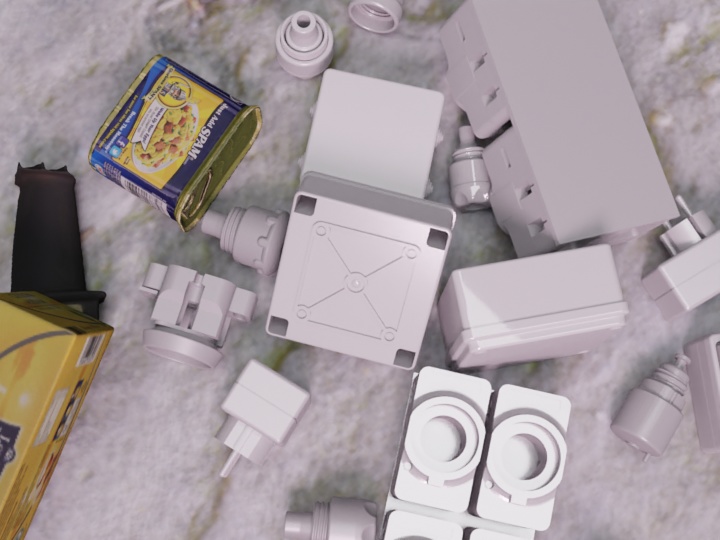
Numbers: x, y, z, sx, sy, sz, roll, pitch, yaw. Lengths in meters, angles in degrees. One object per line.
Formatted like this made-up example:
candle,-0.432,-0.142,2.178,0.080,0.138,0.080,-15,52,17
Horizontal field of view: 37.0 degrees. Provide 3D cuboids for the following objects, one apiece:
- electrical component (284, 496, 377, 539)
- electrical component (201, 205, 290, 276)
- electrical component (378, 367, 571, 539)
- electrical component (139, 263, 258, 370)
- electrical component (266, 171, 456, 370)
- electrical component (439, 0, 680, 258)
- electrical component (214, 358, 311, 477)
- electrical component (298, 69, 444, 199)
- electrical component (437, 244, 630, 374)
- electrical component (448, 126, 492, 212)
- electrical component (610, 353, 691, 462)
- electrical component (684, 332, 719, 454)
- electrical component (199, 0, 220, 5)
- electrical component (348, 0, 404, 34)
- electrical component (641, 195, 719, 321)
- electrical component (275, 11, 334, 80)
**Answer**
electrical component,-0.020,0.175,0.728,0.062,0.043,0.043,5,78,0
electrical component,-0.082,-0.026,0.767,0.062,0.048,0.048,18,78,9
electrical component,0.071,0.168,0.724,0.105,0.060,0.186,13,78,0
electrical component,-0.117,0.034,0.746,0.078,0.058,0.057,17,76,1
electrical component,0.000,0.000,0.735,0.109,0.056,0.108,14,111,1
electrical component,0.137,-0.105,0.766,0.105,0.060,0.186,-13,78,-26
electrical component,-0.073,0.107,0.728,0.047,0.065,0.076,31,79,4
electrical component,0.008,-0.089,0.781,0.100,0.048,0.099,12,78,0
electrical component,0.113,0.029,0.731,0.109,0.108,0.056,-10,76,-4
electrical component,0.081,-0.075,0.788,0.035,0.035,0.061,-4,77,-3
electrical component,0.209,0.094,0.755,0.040,0.040,0.078,33,79,4
electrical component,0.272,0.090,0.748,0.062,0.061,0.096,-6,79,-4
electrical component,-0.090,-0.224,0.810,0.065,0.044,0.044,-6,79,-8
electrical component,0.016,-0.209,0.812,0.040,0.040,0.046,18,72,1
electrical component,0.242,-0.018,0.777,0.083,0.047,0.075,-30,80,-7
electrical component,-0.041,-0.169,0.788,0.043,0.062,0.043,0,79,-2
